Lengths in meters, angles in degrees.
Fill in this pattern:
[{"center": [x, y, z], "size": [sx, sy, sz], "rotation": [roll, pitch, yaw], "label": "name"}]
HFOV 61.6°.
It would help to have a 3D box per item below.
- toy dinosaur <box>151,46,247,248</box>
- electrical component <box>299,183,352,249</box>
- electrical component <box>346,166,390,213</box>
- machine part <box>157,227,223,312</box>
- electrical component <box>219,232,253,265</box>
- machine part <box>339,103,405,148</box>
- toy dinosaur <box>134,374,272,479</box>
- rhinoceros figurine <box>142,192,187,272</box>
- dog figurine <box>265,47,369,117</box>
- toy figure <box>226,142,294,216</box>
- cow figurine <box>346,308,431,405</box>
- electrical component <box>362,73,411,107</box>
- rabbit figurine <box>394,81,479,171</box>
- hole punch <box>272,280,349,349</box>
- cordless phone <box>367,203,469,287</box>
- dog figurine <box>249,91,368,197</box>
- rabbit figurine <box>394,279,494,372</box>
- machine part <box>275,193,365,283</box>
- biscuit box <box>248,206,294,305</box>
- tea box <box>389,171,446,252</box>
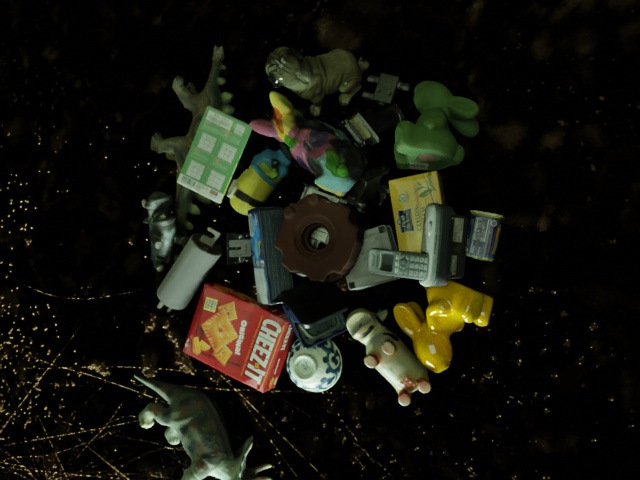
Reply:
[{"center": [-0.270, -0.193, 1.199], "size": [0.199, 0.105, 0.470], "rotation": [24, 106, 15], "label": "toy dinosaur"}, {"center": [-0.003, -0.039, 1.117], "size": [0.115, 0.058, 0.134], "rotation": [25, 96, 21], "label": "electrical component"}, {"center": [0.100, -0.098, 1.064], "size": [0.045, 0.102, 0.078], "rotation": [43, 135, 23], "label": "electrical component"}, {"center": [-0.289, 0.071, 1.192], "size": [0.079, 0.079, 0.243], "rotation": [43, 110, 17], "label": "machine part"}, {"center": [-0.182, 0.018, 1.184], "size": [0.119, 0.047, 0.074], "rotation": [1, 87, 18], "label": "electrical component"}, {"center": [0.107, -0.228, 1.056], "size": [0.084, 0.139, 0.039], "rotation": [48, 146, 15], "label": "machine part"}, {"center": [-0.260, 0.410, 1.161], "size": [0.192, 0.131, 0.405], "rotation": [-38, 71, 2], "label": "toy dinosaur"}, {"center": [-0.348, -0.019, 1.200], "size": [0.112, 0.073, 0.190], "rotation": [52, 147, 40], "label": "rhinoceros figurine"}, {"center": [-0.002, -0.339, 1.062], "size": [0.172, 0.190, 0.121], "rotation": [-34, 77, 13], "label": "dog figurine"}, {"center": [-0.124, -0.131, 1.154], "size": [0.180, 0.082, 0.089], "rotation": [-41, 75, 11], "label": "toy figure"}, {"center": [0.129, 0.208, 1.035], "size": [0.085, 0.127, 0.195], "rotation": [-44, 88, 14], "label": "cow figurine"}, {"center": [0.136, -0.305, 1.099], "size": [0.094, 0.021, 0.063], "rotation": [19, 94, 19], "label": "electrical component"}, {"center": [0.220, -0.229, 1.019], "size": [0.159, 0.121, 0.170], "rotation": [3, 73, 17], "label": "rabbit figurine"}, {"center": [-0.009, 0.144, 1.082], "size": [0.142, 0.092, 0.116], "rotation": [-24, 45, -17], "label": "hole punch"}, {"center": [0.167, 0.006, 0.976], "size": [0.184, 0.088, 0.146], "rotation": [5, 90, 44], "label": "cordless phone"}, {"center": [-0.027, -0.192, 1.052], "size": [0.219, 0.192, 0.108], "rotation": [31, 108, -17], "label": "dog figurine"}, {"center": [0.218, 0.154, 0.994], "size": [0.163, 0.122, 0.173], "rotation": [19, 94, 25], "label": "rabbit figurine"}, {"center": [-0.002, -0.003, 1.052], "size": [0.180, 0.056, 0.179], "rotation": [-1, 85, 18], "label": "machine part"}, {"center": [-0.104, 0.031, 1.128], "size": [0.059, 0.063, 0.202], "rotation": [-5, 91, 55], "label": "biscuit box"}, {"center": [0.197, -0.039, 1.038], "size": [0.098, 0.068, 0.169], "rotation": [-12, 84, 19], "label": "tea box"}]
